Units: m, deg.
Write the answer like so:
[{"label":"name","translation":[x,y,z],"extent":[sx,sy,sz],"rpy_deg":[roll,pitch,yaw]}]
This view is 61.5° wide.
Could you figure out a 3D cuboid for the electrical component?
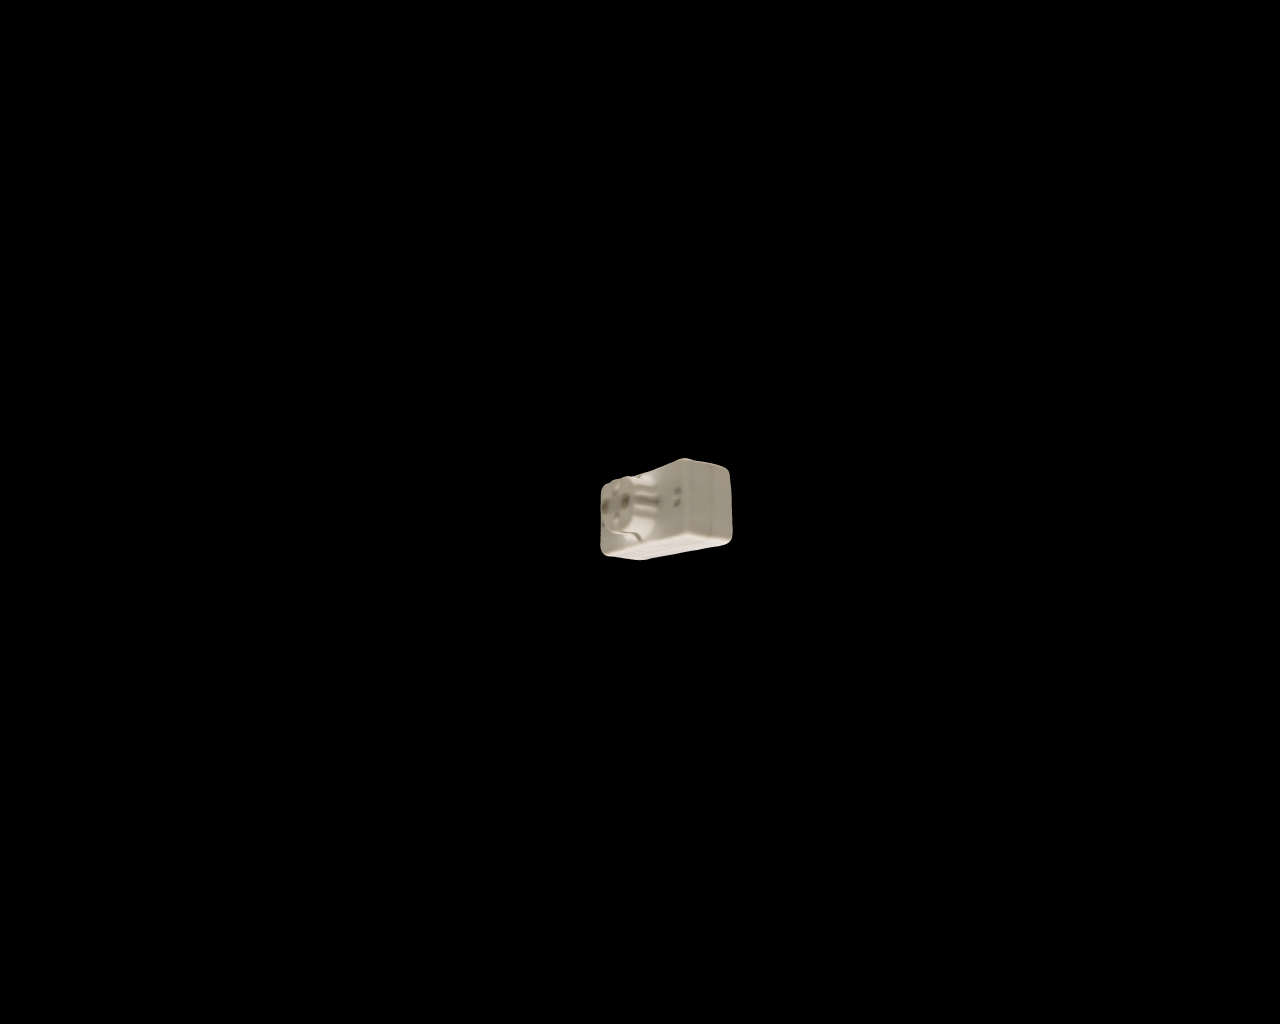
[{"label":"electrical component","translation":[0.001,-0.003,0.650],"extent":[0.076,0.047,0.083],"rpy_deg":[11,-17,-38]}]
